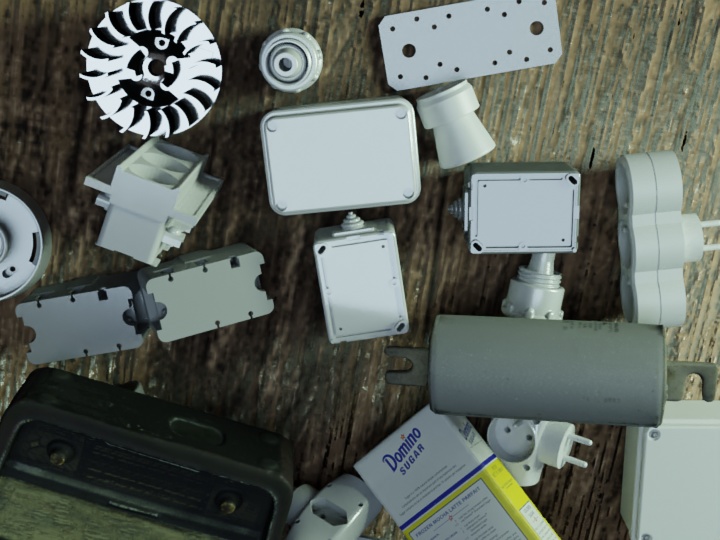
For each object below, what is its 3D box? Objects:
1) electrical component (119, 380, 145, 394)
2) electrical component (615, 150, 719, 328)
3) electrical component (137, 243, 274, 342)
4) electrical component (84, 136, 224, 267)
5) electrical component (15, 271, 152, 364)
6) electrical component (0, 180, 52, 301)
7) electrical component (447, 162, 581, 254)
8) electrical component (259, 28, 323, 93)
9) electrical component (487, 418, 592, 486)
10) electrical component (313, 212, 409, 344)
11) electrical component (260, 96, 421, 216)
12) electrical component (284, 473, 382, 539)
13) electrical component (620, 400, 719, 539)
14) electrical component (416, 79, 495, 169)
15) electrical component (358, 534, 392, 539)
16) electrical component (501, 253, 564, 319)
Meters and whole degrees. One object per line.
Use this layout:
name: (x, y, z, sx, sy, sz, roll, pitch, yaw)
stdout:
electrical component: (-0.182, 0.128, 0.871, 0.044, 0.044, 0.065, -26, 108, 7)
electrical component: (0.240, -0.023, 0.823, 0.074, 0.052, 0.138, -6, 104, 2)
electrical component: (-0.120, 0.015, 0.823, 0.089, 0.056, 0.050, -15, 105, -16)
electrical component: (-0.150, -0.052, 0.782, 0.079, 0.121, 0.063, 21, 106, -5)
electrical component: (-0.212, 0.035, 0.839, 0.089, 0.055, 0.050, -10, 104, 3)
electrical component: (-0.291, -0.021, 0.833, 0.099, 0.064, 0.099, -1, 96, -11)
electrical component: (0.114, -0.048, 0.813, 0.096, 0.061, 0.061, -1, 105, 0)
electrical component: (-0.052, -0.152, 0.786, 0.048, 0.062, 0.048, 0, 104, 0)
electrical component: (0.146, 0.135, 0.859, 0.079, 0.044, 0.077, 16, 106, 27)
electrical component: (0.000, 0.000, 0.826, 0.062, 0.061, 0.096, -9, 105, 2)
electrical component: (-0.014, -0.086, 0.805, 0.113, 0.057, 0.078, -5, 104, 2)
electrical component: (-0.036, 0.200, 0.878, 0.079, 0.077, 0.043, 25, 144, 31)
electrical component: (0.272, 0.163, 0.869, 0.109, 0.056, 0.108, 0, 105, 0)
electrical component: (0.071, -0.109, 0.805, 0.045, 0.045, 0.055, -23, 103, 6)
electrical component: (0.033, 0.269, 0.895, 0.121, 0.063, 0.078, 11, 104, -3)
electrical component: (0.138, 0.012, 0.837, 0.048, 0.048, 0.062, 10, 100, -2)
